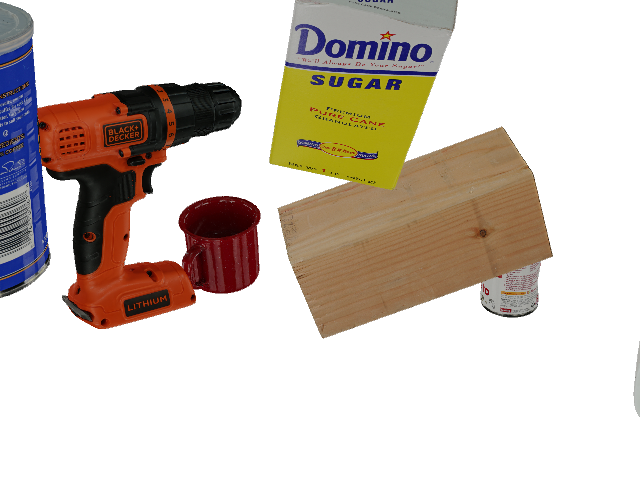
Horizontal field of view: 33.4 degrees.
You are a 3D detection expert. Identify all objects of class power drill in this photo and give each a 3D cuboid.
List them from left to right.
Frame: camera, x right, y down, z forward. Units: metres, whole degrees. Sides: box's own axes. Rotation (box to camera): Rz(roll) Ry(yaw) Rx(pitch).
[{"bbox_3d":[-0.144,-0.033,0.868,0.184,0.188,0.057,-14,25,-32],"label":"power drill"}]

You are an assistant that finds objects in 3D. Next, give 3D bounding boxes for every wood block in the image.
[{"bbox_3d":[0.078,-0.007,0.907,0.206,0.091,0.090,-19,33,3],"label":"wood block"}]

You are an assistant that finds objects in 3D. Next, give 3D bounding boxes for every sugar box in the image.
[{"bbox_3d":[0.022,-0.101,0.675,0.093,0.048,0.176,11,-27,-1],"label":"sugar box"}]

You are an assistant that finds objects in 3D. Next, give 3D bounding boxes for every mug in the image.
[{"bbox_3d":[-0.118,0.013,1.218,0.093,0.081,0.117,15,38,24],"label":"mug"}]

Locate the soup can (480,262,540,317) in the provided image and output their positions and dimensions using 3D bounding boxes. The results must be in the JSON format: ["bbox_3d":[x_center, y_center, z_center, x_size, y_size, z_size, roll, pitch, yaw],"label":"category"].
[{"bbox_3d":[0.216,0.027,1.205,0.068,0.102,0.068,-1,29,1],"label":"soup can"}]

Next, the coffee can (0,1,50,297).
[{"bbox_3d":[-0.202,-0.049,0.575,0.103,0.140,0.103,2,27,-1],"label":"coffee can"}]

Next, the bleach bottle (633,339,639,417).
[{"bbox_3d":[0.286,0.058,0.761,0.103,0.068,0.250,11,22,19],"label":"bleach bottle"}]
